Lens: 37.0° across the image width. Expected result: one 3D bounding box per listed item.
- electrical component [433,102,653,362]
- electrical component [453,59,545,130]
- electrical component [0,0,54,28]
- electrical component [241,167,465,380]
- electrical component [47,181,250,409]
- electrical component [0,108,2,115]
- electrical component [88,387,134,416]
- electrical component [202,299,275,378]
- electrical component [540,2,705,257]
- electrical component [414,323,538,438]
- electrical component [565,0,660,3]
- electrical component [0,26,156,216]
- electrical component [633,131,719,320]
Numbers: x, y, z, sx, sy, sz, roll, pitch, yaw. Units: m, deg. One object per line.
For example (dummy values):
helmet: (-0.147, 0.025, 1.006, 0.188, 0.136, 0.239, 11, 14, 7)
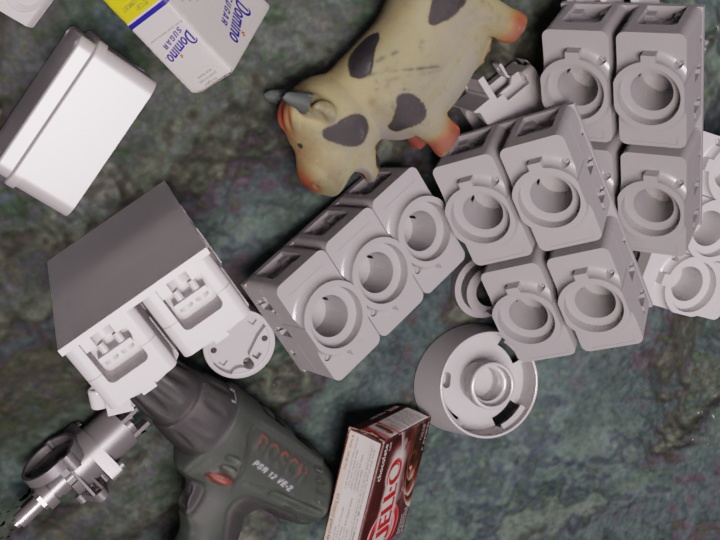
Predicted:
electrical component: (0.142, -0.021, 0.827, 0.105, 0.060, 0.186, -13, 118, 29)
electrical component: (0.117, -0.129, 0.849, 0.064, 0.042, 0.081, -39, 115, -5)
electrical component: (-0.228, -0.200, 0.694, 0.080, 0.080, 0.051, 36, 99, -24)
electrical component: (0.000, 0.000, 0.816, 0.150, 0.062, 0.089, -43, 116, -23)
electrical component: (-0.147, 0.013, 0.729, 0.105, 0.186, 0.060, -35, 114, -5)
electrical component: (-0.283, -0.082, 0.704, 0.048, 0.099, 0.099, 33, 95, -11)
electrical component: (-0.176, 0.073, 0.817, 0.066, 0.048, 0.055, -12, 118, -14)
electrical component: (-0.098, 0.050, 0.833, 0.055, 0.047, 0.055, -5, 109, -17)
electrical component: (0.202, -0.104, 0.822, 0.060, 0.105, 0.186, -52, 141, -44)
electrical component: (0.100, 0.095, 0.917, 0.099, 0.064, 0.099, -1, 93, -19)
electrical component: (0.206, -0.190, 0.846, 0.063, 0.078, 0.121, -22, 114, 13)
electrical component: (-0.199, -0.104, 0.735, 0.057, 0.078, 0.113, 33, 94, -27)
electrical component: (0.286, -0.041, 0.922, 0.089, 0.062, 0.150, 13, 102, -21)
